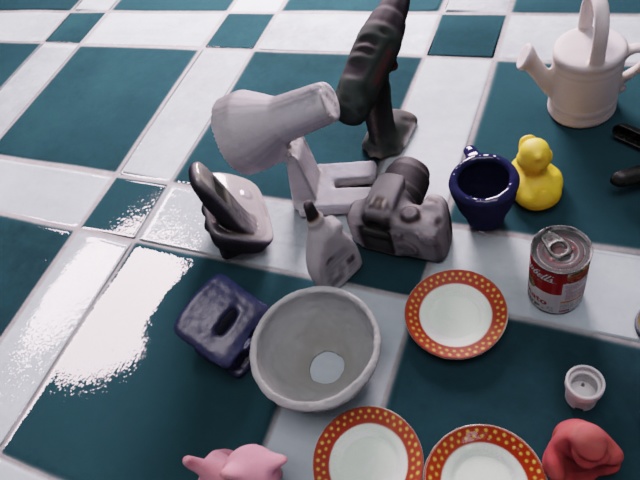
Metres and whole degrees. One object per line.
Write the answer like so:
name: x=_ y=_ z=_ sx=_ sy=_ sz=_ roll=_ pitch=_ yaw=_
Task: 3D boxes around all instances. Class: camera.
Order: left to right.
camera: x=0.123 y=-0.056 z=0.819 sx=0.142 sy=0.101 sz=0.137 roll=13 pitch=60 yaw=25

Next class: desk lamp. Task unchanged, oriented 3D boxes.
desk lamp: x=-0.032 y=-0.138 z=0.854 sx=0.203 sy=0.214 sz=0.118 roll=-4 pitch=54 yaw=15

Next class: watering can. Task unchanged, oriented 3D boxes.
watering can: x=0.381 y=-0.263 z=0.830 sx=0.173 sy=0.194 sz=0.100 roll=-21 pitch=52 yaw=2

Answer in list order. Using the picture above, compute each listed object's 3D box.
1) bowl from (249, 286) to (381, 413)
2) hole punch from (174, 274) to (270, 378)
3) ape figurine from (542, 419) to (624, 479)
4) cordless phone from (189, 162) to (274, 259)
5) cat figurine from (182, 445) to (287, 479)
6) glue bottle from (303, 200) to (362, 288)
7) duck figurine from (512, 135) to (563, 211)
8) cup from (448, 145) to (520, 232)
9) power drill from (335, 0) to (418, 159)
bowl: x=-0.001 y=0.147 z=0.727 sx=0.167 sy=0.075 sz=0.167 roll=-8 pitch=53 yaw=11
hole punch: x=-0.124 y=0.114 z=0.778 sx=0.100 sy=0.091 sz=0.109 roll=23 pitch=65 yaw=30
ape figurine: x=0.269 y=0.215 z=0.584 sx=0.077 sy=0.092 sz=0.076 roll=1 pitch=56 yaw=18
cordless phone: x=-0.145 y=-0.071 z=0.858 sx=0.094 sy=0.185 sz=0.147 roll=-23 pitch=52 yaw=0
cat figurine: x=-0.094 y=0.263 z=0.644 sx=0.127 sy=0.118 sz=0.067 roll=4 pitch=57 yaw=20
glue bottle: x=0.007 y=0.003 z=0.766 sx=0.078 sy=0.173 sz=0.037 roll=-41 pitch=54 yaw=-13
duck figurine: x=0.302 y=-0.101 z=0.806 sx=0.077 sy=0.086 sz=0.104 roll=-11 pitch=53 yaw=10
cup: x=0.224 y=-0.067 z=0.799 sx=0.091 sy=0.095 sz=0.117 roll=-16 pitch=52 yaw=6
power drill: x=0.096 y=-0.242 z=0.893 sx=0.075 sy=0.209 sz=0.230 roll=14 pitch=61 yaw=26
